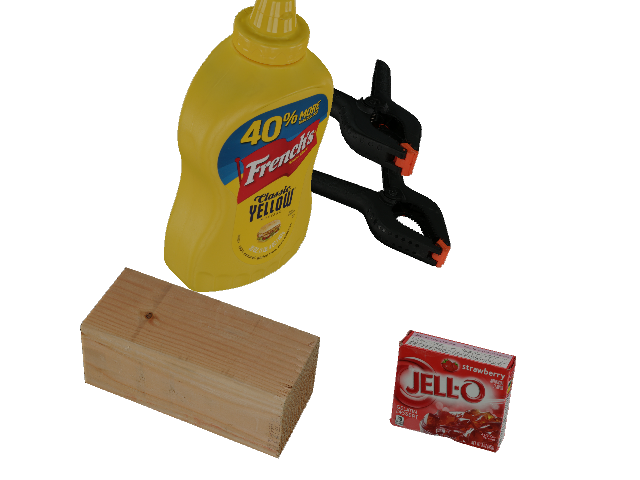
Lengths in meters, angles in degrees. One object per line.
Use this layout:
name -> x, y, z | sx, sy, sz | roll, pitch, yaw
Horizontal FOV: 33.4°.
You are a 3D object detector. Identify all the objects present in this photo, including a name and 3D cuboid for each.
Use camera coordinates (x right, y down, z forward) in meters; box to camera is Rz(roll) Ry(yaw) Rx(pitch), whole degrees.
wood block -> -0.114, 0.114, 1.021 | 0.206, 0.090, 0.090 | 19, 45, 13
clamp -> 0.070, -0.044, 1.262 | 0.164, 0.036, 0.210 | -16, 52, -29
clamp -> 0.037, -0.124, 1.044 | 0.120, 0.039, 0.171 | -10, 42, -15
mustard bottle -> -0.038, -0.060, 0.615 | 0.096, 0.192, 0.058 | -23, 53, -33
gelatin box -> 0.102, 0.117, 0.828 | 0.089, 0.073, 0.030 | 12, 23, 19
